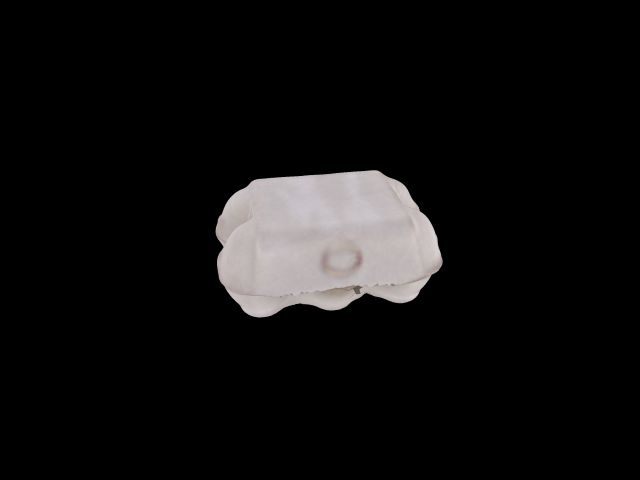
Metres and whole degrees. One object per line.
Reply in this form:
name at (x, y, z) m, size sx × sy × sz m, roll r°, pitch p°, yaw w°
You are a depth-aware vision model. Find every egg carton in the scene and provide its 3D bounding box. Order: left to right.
egg carton at (0.004, 0.001, 0.400) m, size 0.150 × 0.069 × 0.107 m, roll -6°, pitch 32°, yaw -9°
